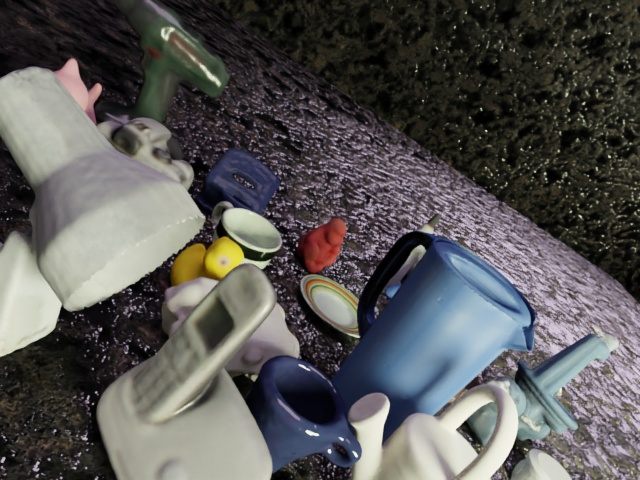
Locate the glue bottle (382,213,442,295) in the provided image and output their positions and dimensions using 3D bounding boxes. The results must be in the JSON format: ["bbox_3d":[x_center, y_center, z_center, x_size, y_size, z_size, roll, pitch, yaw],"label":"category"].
[{"bbox_3d":[0.162,0.019,1.036,0.037,0.173,0.078,34,21,-6],"label":"glue bottle"}]

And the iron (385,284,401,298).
[{"bbox_3d":[0.244,0.120,0.997,0.259,0.141,0.118,21,26,-35],"label":"iron"}]

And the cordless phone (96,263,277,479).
[{"bbox_3d":[-0.080,0.120,0.434,0.094,0.185,0.147,7,36,-52],"label":"cordless phone"}]

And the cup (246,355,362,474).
[{"bbox_3d":[-0.026,0.177,0.523,0.117,0.095,0.092,41,21,11],"label":"cup"}]

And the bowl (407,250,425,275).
[{"bbox_3d":[0.231,0.082,1.147,0.168,0.074,0.167,31,22,-14],"label":"bowl"}]

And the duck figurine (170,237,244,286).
[{"bbox_3d":[-0.126,0.034,0.679,0.078,0.086,0.104,14,31,-45],"label":"duck figurine"}]

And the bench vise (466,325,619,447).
[{"bbox_3d":[0.326,0.215,0.818,0.121,0.219,0.208,48,24,27],"label":"bench vise"}]

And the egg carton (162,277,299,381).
[{"bbox_3d":[-0.095,0.100,0.612,0.151,0.069,0.107,19,27,-38],"label":"egg carton"}]

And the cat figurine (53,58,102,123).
[{"bbox_3d":[-0.334,-0.184,0.763,0.067,0.117,0.128,37,21,0],"label":"cat figurine"}]

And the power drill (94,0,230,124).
[{"bbox_3d":[-0.273,-0.272,0.916,0.230,0.208,0.075,27,23,-23],"label":"power drill"}]

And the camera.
[{"bbox_3d":[-0.231,-0.111,0.797,0.143,0.100,0.137,38,21,2],"label":"camera"}]

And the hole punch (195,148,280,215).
[{"bbox_3d":[-0.126,-0.080,0.908,0.109,0.091,0.101,33,21,-8],"label":"hole punch"}]

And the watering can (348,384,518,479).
[{"bbox_3d":[0.101,0.207,0.522,0.173,0.194,0.100,25,24,-28],"label":"watering can"}]

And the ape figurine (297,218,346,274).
[{"bbox_3d":[0.009,0.003,0.943,0.078,0.092,0.076,20,27,-37],"label":"ape figurine"}]

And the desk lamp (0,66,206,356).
[{"bbox_3d":[-0.218,-0.009,0.447,0.203,0.213,0.118,40,21,8],"label":"desk lamp"}]
